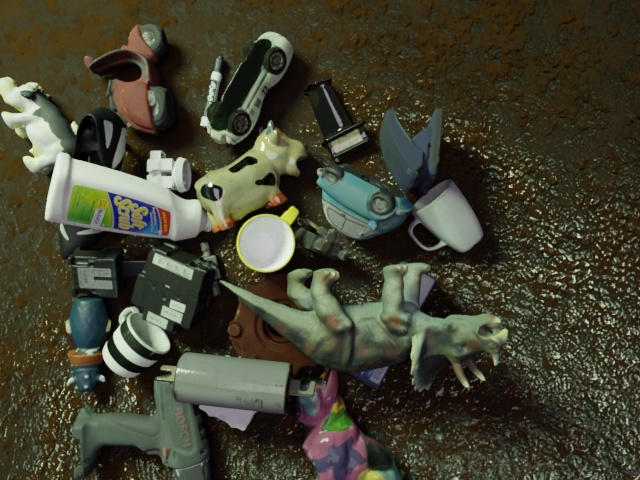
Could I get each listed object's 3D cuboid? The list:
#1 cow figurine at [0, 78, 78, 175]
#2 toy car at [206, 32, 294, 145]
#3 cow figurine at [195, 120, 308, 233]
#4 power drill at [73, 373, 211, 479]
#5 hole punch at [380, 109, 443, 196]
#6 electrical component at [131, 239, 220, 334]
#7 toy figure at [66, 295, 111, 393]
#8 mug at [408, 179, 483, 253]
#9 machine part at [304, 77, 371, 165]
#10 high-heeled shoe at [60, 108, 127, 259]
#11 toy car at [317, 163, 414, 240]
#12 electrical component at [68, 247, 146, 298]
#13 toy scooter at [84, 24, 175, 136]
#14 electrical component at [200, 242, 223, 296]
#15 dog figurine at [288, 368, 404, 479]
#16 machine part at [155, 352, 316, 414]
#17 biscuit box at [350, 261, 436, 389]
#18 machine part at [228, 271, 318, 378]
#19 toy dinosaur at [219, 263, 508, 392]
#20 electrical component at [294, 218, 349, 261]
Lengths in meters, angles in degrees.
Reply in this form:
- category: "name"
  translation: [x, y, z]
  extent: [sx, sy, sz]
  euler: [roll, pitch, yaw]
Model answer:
- category: "cow figurine"
  translation: [-0.455, -0.197, 0.876]
  extent: [0.098, 0.068, 0.167]
  euler: [-24, 93, -6]
- category: "toy car"
  translation: [-0.116, -0.245, 0.875]
  extent: [0.074, 0.056, 0.201]
  euler: [29, 90, 36]
- category: "cow figurine"
  translation: [-0.107, -0.106, 0.861]
  extent: [0.195, 0.085, 0.127]
  euler: [-29, 101, -17]
- category: "power drill"
  translation: [-0.283, 0.337, 0.866]
  extent: [0.207, 0.086, 0.232]
  euler: [-5, 88, 4]
- category: "hole punch"
  translation: [0.141, -0.139, 0.848]
  extent: [0.092, 0.142, 0.115]
  euler: [4, 76, -2]
- category: "electrical component"
  translation: [-0.234, 0.081, 0.861]
  extent: [0.115, 0.058, 0.134]
  euler: [25, 106, 12]
- category: "toy figure"
  translation: [-0.378, 0.170, 0.879]
  extent: [0.064, 0.058, 0.154]
  euler: [5, 94, 6]
- category: "mug"
  translation: [0.204, -0.025, 0.869]
  extent: [0.109, 0.081, 0.107]
  euler: [-45, 98, -5]
- category: "machine part"
  translation: [0.025, -0.203, 0.893]
  extent: [0.084, 0.039, 0.139]
  euler: [-29, 91, 8]
- category: "high-heeled shoe"
  translation: [-0.366, -0.082, 0.837]
  extent: [0.086, 0.145, 0.248]
  euler: [22, 88, 1]
- category: "toy car"
  translation: [0.061, -0.053, 0.860]
  extent: [0.162, 0.109, 0.102]
  euler: [26, 107, 9]
- category: "electrical component"
  translation: [-0.340, 0.054, 0.873]
  extent: [0.119, 0.048, 0.074]
  euler: [6, 113, -4]
- category: "toy scooter"
  translation: [-0.312, -0.256, 0.874]
  extent: [0.135, 0.075, 0.183]
  euler: [-7, 86, -1]
- category: "electrical component"
  translation: [-0.198, 0.052, 0.896]
  extent: [0.063, 0.021, 0.094]
  euler: [-13, 90, 0]
- category: "dog figurine"
  translation: [0.039, 0.304, 0.854]
  extent: [0.192, 0.108, 0.219]
  euler: [1, 87, 1]
- category: "machine part"
  translation: [-0.129, 0.216, 0.813]
  extent: [0.243, 0.079, 0.079]
  euler: [6, 89, 5]
- category: "biscuit box"
  translation: [0.113, 0.136, 0.875]
  extent: [0.059, 0.063, 0.202]
  euler: [29, 90, 0]
- category: "machine part"
  translation: [-0.061, 0.136, 0.879]
  extent: [0.179, 0.056, 0.179]
  euler: [0, 89, -1]
- category: "toy dinosaur"
  translation: [0.057, 0.132, 0.794]
  extent: [0.405, 0.131, 0.192]
  euler: [-5, 85, 12]
- category: "electrical component"
  translation: [-0.002, -0.003, 0.864]
  extent: [0.078, 0.102, 0.045]
  euler: [21, 92, -25]
